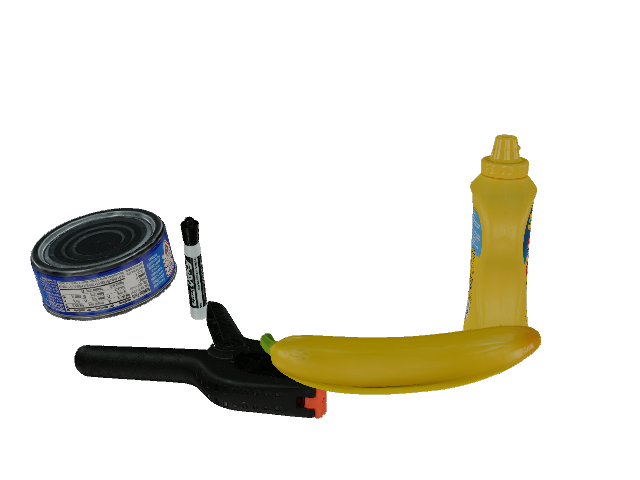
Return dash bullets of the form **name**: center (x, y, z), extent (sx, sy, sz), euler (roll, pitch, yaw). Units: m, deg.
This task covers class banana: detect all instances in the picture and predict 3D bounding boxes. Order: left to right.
- **banana**: center (0.050, 0.076, 0.722), extent (0.198, 0.037, 0.069), euler (0, 29, 8)

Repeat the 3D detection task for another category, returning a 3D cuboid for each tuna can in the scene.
- **tuna can**: center (-0.134, 0.013, 0.661), extent (0.086, 0.034, 0.086), euler (-9, 27, 4)

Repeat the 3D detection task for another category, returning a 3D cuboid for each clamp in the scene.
- **clamp**: center (-0.074, 0.098, 0.883), extent (0.210, 0.036, 0.164), euler (12, 21, 31)

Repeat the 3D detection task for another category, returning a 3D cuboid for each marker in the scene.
- **marker**: center (-0.133, 0.029, 1.126), extent (0.020, 0.121, 0.020), euler (-2, 31, 1)

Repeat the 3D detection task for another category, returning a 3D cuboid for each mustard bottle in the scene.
- **mustard bottle**: center (0.159, 0.002, 0.943), extent (0.058, 0.192, 0.096), euler (2, 17, 8)
